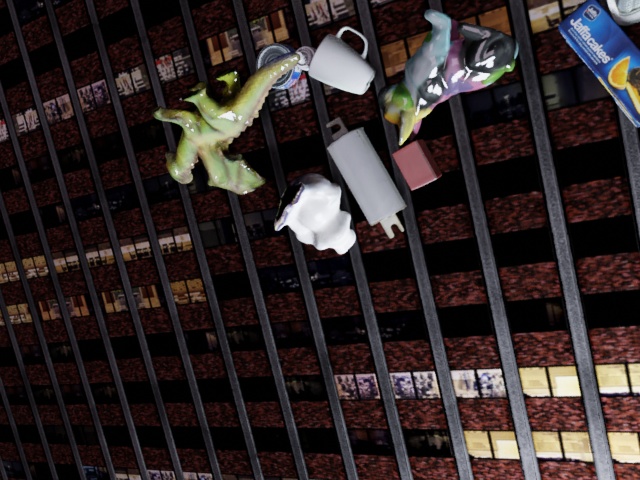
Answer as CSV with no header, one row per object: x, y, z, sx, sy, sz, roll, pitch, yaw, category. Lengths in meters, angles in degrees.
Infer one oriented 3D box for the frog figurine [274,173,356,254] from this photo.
0.003,-0.050,1.002,0.158,0.125,0.136,23,106,-21,frog figurine

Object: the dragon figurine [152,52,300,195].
-0.181,-0.210,1.048,0.408,0.125,0.239,-9,118,29,dragon figurine
